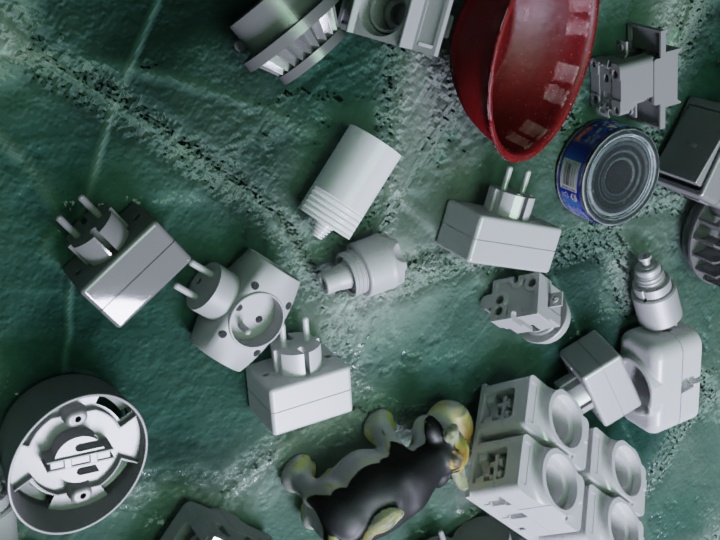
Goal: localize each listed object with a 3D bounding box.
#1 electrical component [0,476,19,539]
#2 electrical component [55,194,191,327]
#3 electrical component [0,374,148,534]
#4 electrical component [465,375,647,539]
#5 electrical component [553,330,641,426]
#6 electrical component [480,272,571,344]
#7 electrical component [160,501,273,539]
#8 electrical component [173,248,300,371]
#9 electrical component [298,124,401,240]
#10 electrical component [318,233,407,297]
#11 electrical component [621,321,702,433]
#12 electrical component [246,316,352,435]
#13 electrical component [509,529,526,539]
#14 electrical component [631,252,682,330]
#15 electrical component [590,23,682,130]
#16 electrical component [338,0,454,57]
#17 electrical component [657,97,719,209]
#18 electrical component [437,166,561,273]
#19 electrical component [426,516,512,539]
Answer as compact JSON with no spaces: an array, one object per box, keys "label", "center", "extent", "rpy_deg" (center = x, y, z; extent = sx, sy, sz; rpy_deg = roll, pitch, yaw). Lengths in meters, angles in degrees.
[{"label":"electrical component","center":[-0.250,0.157,0.715],"extent":[0.040,0.040,0.078],"rpy_deg":[-10,114,-27]},{"label":"electrical component","center":[-0.162,-0.016,0.693],"extent":[0.066,0.047,0.076],"rpy_deg":[-45,125,-8]},{"label":"electrical component","center":[-0.192,0.121,0.720],"extent":[0.099,0.064,0.099],"rpy_deg":[-11,114,-26]},{"label":"electrical component","center":[0.178,0.181,0.926],"extent":[0.186,0.060,0.105],"rpy_deg":[38,49,-33]},{"label":"electrical component","center":[0.197,0.106,0.954],"extent":[0.077,0.047,0.065],"rpy_deg":[-32,123,-2]},{"label":"electrical component","center":[0.143,0.032,0.888],"extent":[0.055,0.066,0.048],"rpy_deg":[32,56,-43]},{"label":"electrical component","center":[-0.130,0.260,0.813],"extent":[0.089,0.062,0.150],"rpy_deg":[34,90,-36]},{"label":"electrical component","center":[-0.093,0.020,0.750],"extent":[0.079,0.044,0.077],"rpy_deg":[34,90,-35]},{"label":"electrical component","center":[-0.010,-0.058,0.768],"extent":[0.043,0.043,0.081],"rpy_deg":[31,92,-35]},{"label":"electrical component","center":[0.000,0.000,0.798],"extent":[0.062,0.043,0.043],"rpy_deg":[-20,118,-21]},{"label":"electrical component","center":[0.273,0.098,0.990],"extent":[0.059,0.054,0.095],"rpy_deg":[-17,117,-24]},{"label":"electrical component","center":[-0.046,0.071,0.796],"extent":[0.066,0.047,0.076],"rpy_deg":[-15,116,-25]},{"label":"electrical component","center":[0.172,0.263,0.996],"extent":[0.078,0.057,0.058],"rpy_deg":[-36,123,-13]},{"label":"electrical component","center":[0.262,0.018,0.960],"extent":[0.040,0.040,0.078],"rpy_deg":[-33,122,-15]},{"label":"electrical component","center":[0.221,-0.154,0.867],"extent":[0.064,0.042,0.081],"rpy_deg":[-17,116,-20]},{"label":"electrical component","center":[0.040,-0.211,0.720],"extent":[0.063,0.079,0.121],"rpy_deg":[-8,117,-60]},{"label":"electrical component","center":[0.304,-0.106,0.923],"extent":[0.061,0.062,0.096],"rpy_deg":[18,99,-34]},{"label":"electrical component","center":[0.115,-0.044,0.845],"extent":[0.083,0.047,0.075],"rpy_deg":[7,105,-32]},{"label":"electrical component","center":[0.071,0.257,0.936],"extent":[0.138,0.052,0.073],"rpy_deg":[-29,121,-18]}]
